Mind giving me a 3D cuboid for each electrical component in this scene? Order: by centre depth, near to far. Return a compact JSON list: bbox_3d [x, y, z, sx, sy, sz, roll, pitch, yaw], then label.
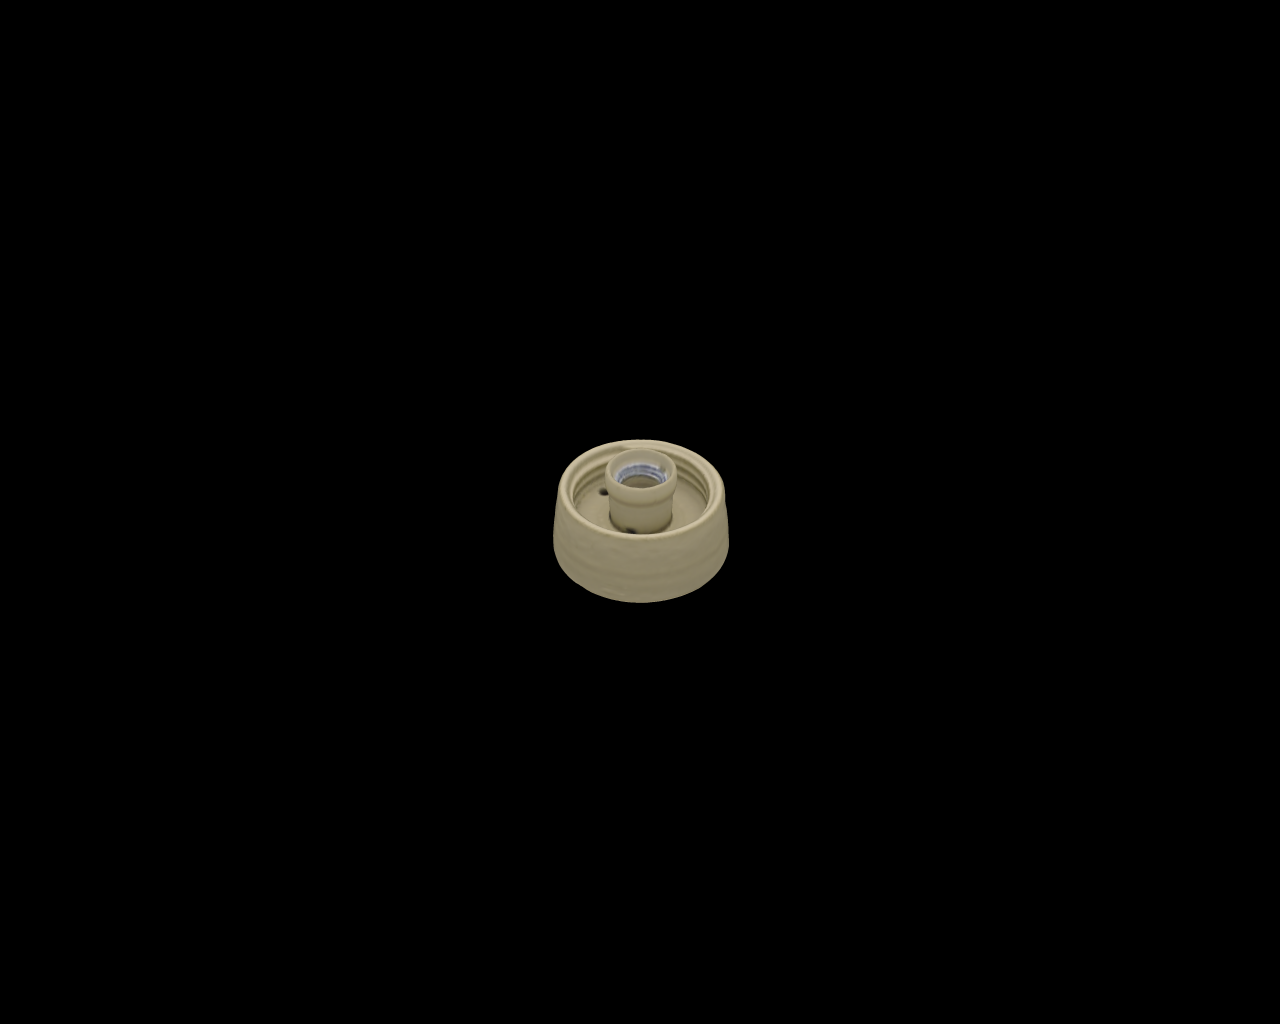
[{"bbox_3d":[0.001,-0.003,0.650,0.108,0.060,0.108,0,39,0],"label":"electrical component"}]
